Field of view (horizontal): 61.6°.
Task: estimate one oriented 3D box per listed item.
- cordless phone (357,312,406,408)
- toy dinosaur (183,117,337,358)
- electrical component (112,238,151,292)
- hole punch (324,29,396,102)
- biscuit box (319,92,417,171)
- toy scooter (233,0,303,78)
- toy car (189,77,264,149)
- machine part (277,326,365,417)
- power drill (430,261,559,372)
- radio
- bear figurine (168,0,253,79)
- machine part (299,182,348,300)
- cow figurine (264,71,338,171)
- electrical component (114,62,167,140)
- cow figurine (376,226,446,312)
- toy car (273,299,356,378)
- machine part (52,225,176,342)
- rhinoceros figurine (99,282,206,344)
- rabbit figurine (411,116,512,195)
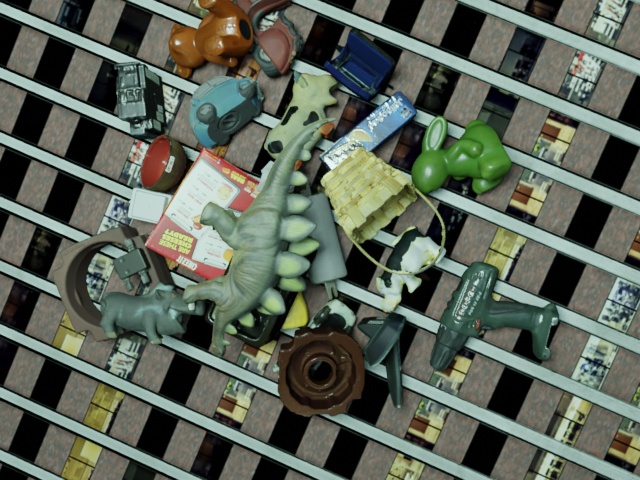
[{"bbox_3d":[0.129,0.234,1.015,0.089,0.146,0.184,-8,88,10],"label":"cordless phone"},{"bbox_3d":[-0.103,0.003,0.919,0.199,0.105,0.470,18,105,5],"label":"toy dinosaur"},{"bbox_3d":[-0.361,0.046,1.020,0.063,0.021,0.094,-24,90,4],"label":"electrical component"},{"bbox_3d":[0.071,-0.317,1.020,0.142,0.116,0.092,35,86,0],"label":"hole punch"},{"bbox_3d":[0.094,-0.202,1.049,0.203,0.063,0.059,-40,89,4],"label":"biscuit box"},{"bbox_3d":[-0.093,-0.418,1.051,0.135,0.075,0.184,-34,85,5],"label":"toy scooter"},{"bbox_3d":[-0.195,-0.265,1.049,0.161,0.109,0.103,-40,71,-5],"label":"toy car"},{"bbox_3d":[0.001,0.247,1.020,0.179,0.056,0.179,0,97,-4],"label":"machine part"},{"bbox_3d":[0.339,0.169,1.042,0.207,0.086,0.232,16,90,11],"label":"power drill"},{"bbox_3d":[-0.107,0.077,1.006,0.131,0.073,0.229,27,99,13],"label":"radio"},{"bbox_3d":[-0.229,-0.380,1.011,0.196,0.132,0.120,-1,97,27],"label":"bear figurine"},{"bbox_3d":[-0.002,-0.003,1.054,0.079,0.079,0.243,-15,90,4],"label":"machine part"},{"bbox_3d":[-0.034,-0.239,1.050,0.127,0.085,0.195,38,94,-4],"label":"cow figurine"},{"bbox_3d":[-0.349,-0.267,1.050,0.058,0.115,0.134,-5,89,6],"label":"electrical component"},{"bbox_3d":[0.158,0.057,1.049,0.098,0.068,0.167,41,90,7],"label":"cow figurine"},{"bbox_3d":[-0.011,0.208,1.071,0.073,0.056,0.201,40,95,-5],"label":"toy car"},{"bbox_3d":[-0.408,0.086,1.078,0.201,0.087,0.201,-22,90,5],"label":"machine part"},{"bbox_3d":[-0.310,0.134,1.000,0.190,0.073,0.112,2,86,-6],"label":"rhinoceros figurine"},{"bbox_3d":[0.249,-0.154,1.012,0.170,0.121,0.159,-20,84,1],"label":"rabbit figurine"}]
